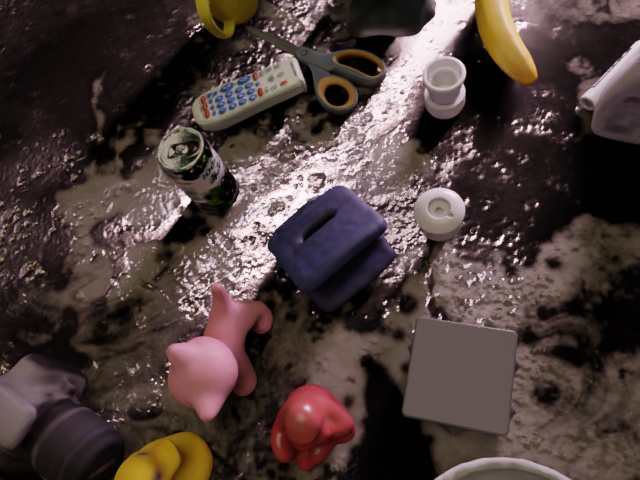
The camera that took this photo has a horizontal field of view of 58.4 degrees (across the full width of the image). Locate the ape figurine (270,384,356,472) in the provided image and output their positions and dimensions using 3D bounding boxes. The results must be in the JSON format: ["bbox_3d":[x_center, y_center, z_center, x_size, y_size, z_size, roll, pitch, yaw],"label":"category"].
[{"bbox_3d":[-0.010,0.163,0.503,0.077,0.092,0.076,-4,68,12],"label":"ape figurine"}]

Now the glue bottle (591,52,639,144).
[{"bbox_3d":[0.298,-0.145,0.509,0.078,0.173,0.037,18,74,20],"label":"glue bottle"}]

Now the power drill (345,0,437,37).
[{"bbox_3d":[0.056,-0.318,0.616,0.229,0.209,0.075,3,69,15],"label":"power drill"}]

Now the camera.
[{"bbox_3d":[-0.269,0.198,0.545,0.136,0.101,0.143,25,76,21],"label":"camera"}]

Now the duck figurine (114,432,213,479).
[{"bbox_3d":[-0.155,0.220,0.518,0.104,0.086,0.077,-44,65,-6],"label":"duck figurine"}]

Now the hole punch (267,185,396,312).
[{"bbox_3d":[0.005,0.002,0.564,0.109,0.091,0.101,-40,65,-4],"label":"hole punch"}]

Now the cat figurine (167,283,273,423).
[{"bbox_3d":[-0.100,0.103,0.534,0.067,0.118,0.128,4,70,15],"label":"cat figurine"}]

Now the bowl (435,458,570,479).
[{"bbox_3d":[0.144,0.256,0.439,0.167,0.075,0.167,-5,68,12],"label":"bowl"}]
